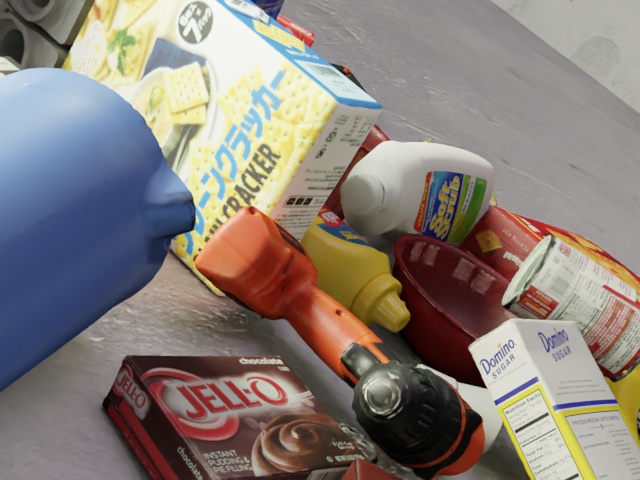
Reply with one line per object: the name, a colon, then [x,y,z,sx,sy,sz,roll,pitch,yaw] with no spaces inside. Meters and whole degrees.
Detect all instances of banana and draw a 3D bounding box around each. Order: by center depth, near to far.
banana: [0.253,0.138,0.863,0.069,0.037,0.197,36,34,4]

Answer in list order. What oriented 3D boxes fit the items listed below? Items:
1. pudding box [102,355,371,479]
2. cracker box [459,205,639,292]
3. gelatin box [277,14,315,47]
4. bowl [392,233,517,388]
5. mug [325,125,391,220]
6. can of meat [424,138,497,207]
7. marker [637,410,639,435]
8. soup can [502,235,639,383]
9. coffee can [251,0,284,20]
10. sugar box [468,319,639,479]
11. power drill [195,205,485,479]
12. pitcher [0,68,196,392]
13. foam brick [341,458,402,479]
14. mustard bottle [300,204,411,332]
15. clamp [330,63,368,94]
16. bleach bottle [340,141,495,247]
pudding box: [-0.043,0.100,0.550,0.113,0.039,0.090,9,29,-48]
cracker box: [0.241,0.050,0.990,0.164,0.072,0.213,42,16,30]
gelatin box: [-0.057,-0.193,1.118,0.073,0.089,0.030,27,21,-15]
bowl: [0.112,0.065,0.826,0.162,0.055,0.162,28,21,-12]
mug: [-0.004,-0.074,0.937,0.117,0.082,0.093,25,22,-19]
can of meat: [0.134,-0.052,1.122,0.084,0.057,0.102,32,21,-10]
marker: [0.250,0.137,0.913,0.121,0.020,0.020,39,22,17]
soup can: [0.197,0.051,0.804,0.102,0.069,0.068,34,21,2]
coffee can: [-0.096,-0.190,0.950,0.102,0.140,0.103,16,39,-14]
sugar box: [0.168,0.137,0.687,0.093,0.048,0.176,8,50,-50]
power drill: [0.011,0.061,0.623,0.188,0.057,0.184,43,-2,25]
pitcher: [-0.175,0.012,0.462,0.145,0.149,0.242,47,24,-4]
foam brick: [0.039,0.156,0.525,0.078,0.051,0.053,28,23,-10]
mustard bottle: [-0.005,0.001,0.798,0.192,0.058,0.096,43,8,25]
clamp: [0.017,-0.167,1.238,0.164,0.036,0.209,35,21,7]
bleach bottle: [0.077,-0.033,0.904,0.068,0.103,0.250,26,13,21]
